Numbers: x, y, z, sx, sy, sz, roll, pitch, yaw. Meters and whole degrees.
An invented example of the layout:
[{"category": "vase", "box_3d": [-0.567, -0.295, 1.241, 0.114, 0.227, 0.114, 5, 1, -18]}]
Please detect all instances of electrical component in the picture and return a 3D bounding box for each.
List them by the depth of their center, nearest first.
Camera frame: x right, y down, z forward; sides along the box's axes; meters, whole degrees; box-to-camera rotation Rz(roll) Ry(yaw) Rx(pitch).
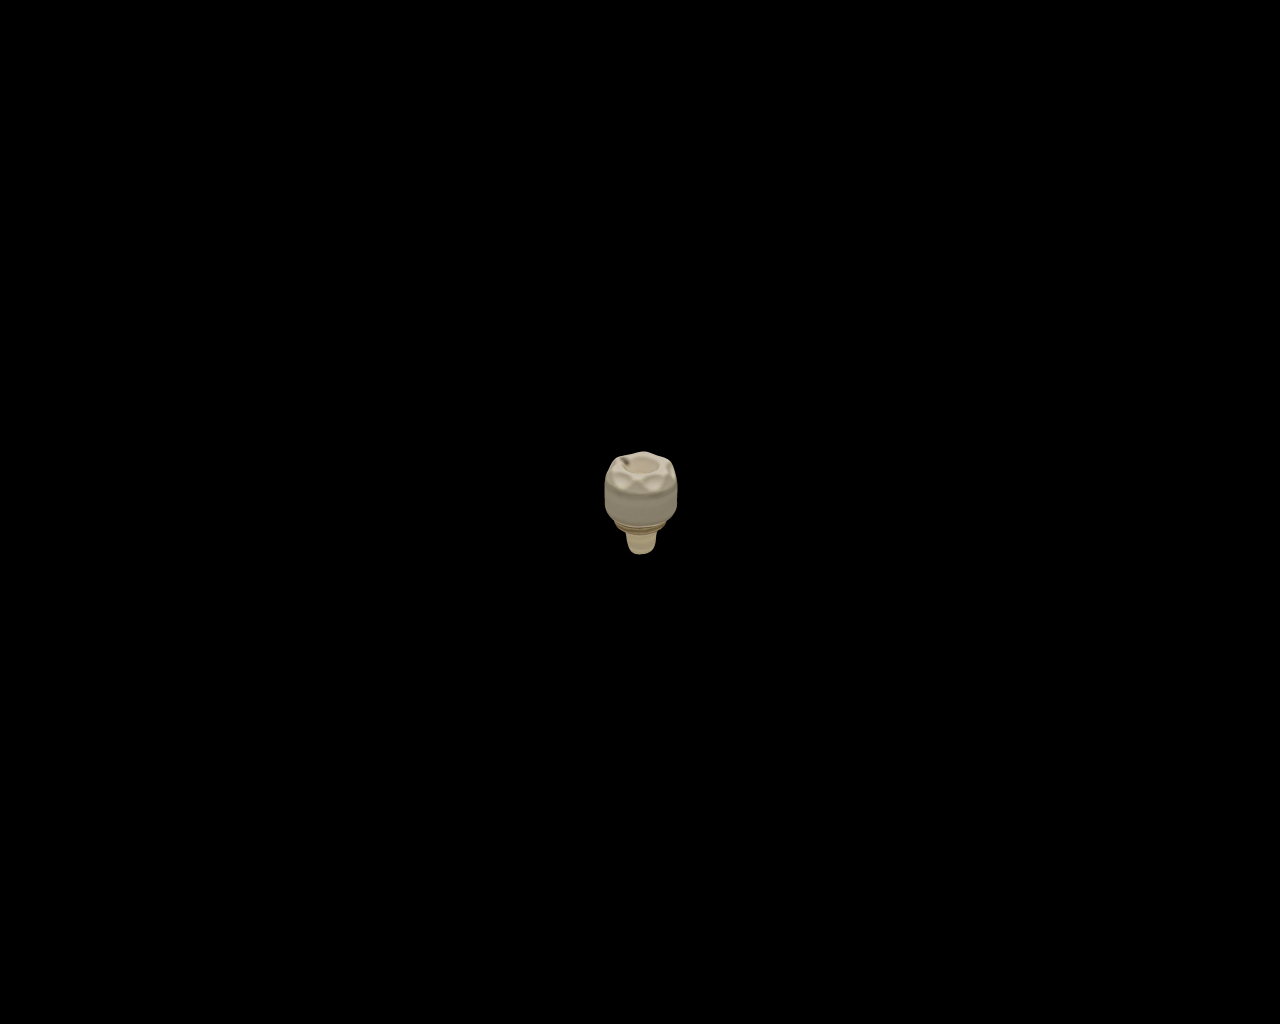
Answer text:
[{"category": "electrical component", "box_3d": [0.001, -0.003, 0.650, 0.043, 0.062, 0.043, 0, 29, 0]}]
